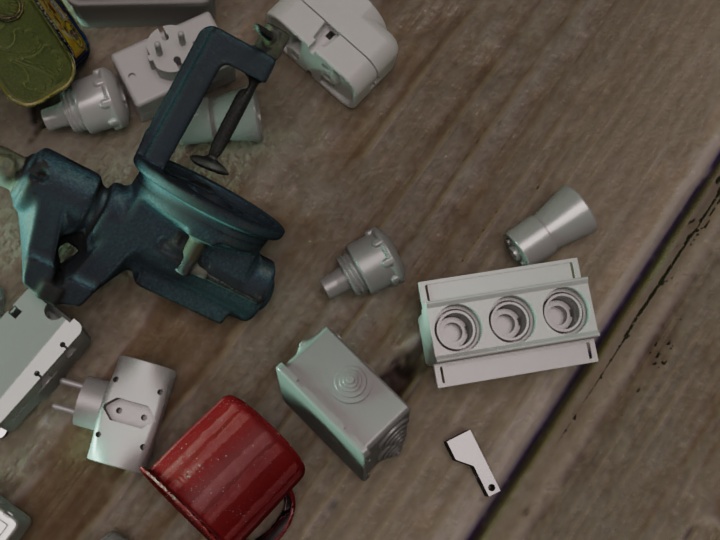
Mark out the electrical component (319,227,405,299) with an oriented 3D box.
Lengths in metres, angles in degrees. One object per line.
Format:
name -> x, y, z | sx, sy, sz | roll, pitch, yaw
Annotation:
electrical component -> 0.000, 0.000, 0.814 | 0.062, 0.048, 0.048 | -29, 83, -3

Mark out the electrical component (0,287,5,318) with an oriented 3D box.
electrical component -> -0.292, 0.027, 0.781 | 0.055, 0.045, 0.045 | 11, 79, -4

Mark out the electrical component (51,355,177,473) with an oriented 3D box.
electrical component -> -0.182, 0.100, 0.778 | 0.079, 0.043, 0.077 | 16, 79, -2

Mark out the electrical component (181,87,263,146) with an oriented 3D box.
electrical component -> -0.110, -0.117, 0.827 | 0.065, 0.044, 0.044 | -7, 80, -1

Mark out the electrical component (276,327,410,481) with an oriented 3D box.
electrical component -> -0.010, 0.095, 0.766 | 0.048, 0.099, 0.100 | -42, 74, -15

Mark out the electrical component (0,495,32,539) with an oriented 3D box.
electrical component -> -0.283, 0.195, 0.742 | 0.062, 0.061, 0.096 | 35, 78, 2

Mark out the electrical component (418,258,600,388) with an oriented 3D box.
electrical component -> 0.108, 0.041, 0.806 | 0.121, 0.063, 0.078 | -9, 80, -7

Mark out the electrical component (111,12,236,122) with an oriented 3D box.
electrical component -> -0.141, -0.160, 0.814 | 0.083, 0.075, 0.047 | -27, 82, -9

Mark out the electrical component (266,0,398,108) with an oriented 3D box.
electrical component -> -0.019, -0.182, 0.841 | 0.095, 0.053, 0.059 | 42, 79, 3

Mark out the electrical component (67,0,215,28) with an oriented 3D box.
electrical component -> -0.170, -0.236, 0.835 | 0.113, 0.057, 0.078 | -3, 80, -6

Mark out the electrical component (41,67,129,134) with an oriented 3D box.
electrical component -> -0.210, -0.123, 0.818 | 0.062, 0.048, 0.048 | -19, 82, -1

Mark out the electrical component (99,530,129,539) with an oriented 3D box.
electrical component -> -0.172, 0.218, 0.757 | 0.066, 0.048, 0.055 | -39, 93, -11

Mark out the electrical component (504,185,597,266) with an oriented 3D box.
electrical component -> 0.145, -0.030, 0.835 | 0.065, 0.044, 0.044 | -34, 84, -5

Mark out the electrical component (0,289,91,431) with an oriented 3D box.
electrical component -> -0.242, 0.066, 0.771 | 0.050, 0.055, 0.089 | 38, 75, 5
